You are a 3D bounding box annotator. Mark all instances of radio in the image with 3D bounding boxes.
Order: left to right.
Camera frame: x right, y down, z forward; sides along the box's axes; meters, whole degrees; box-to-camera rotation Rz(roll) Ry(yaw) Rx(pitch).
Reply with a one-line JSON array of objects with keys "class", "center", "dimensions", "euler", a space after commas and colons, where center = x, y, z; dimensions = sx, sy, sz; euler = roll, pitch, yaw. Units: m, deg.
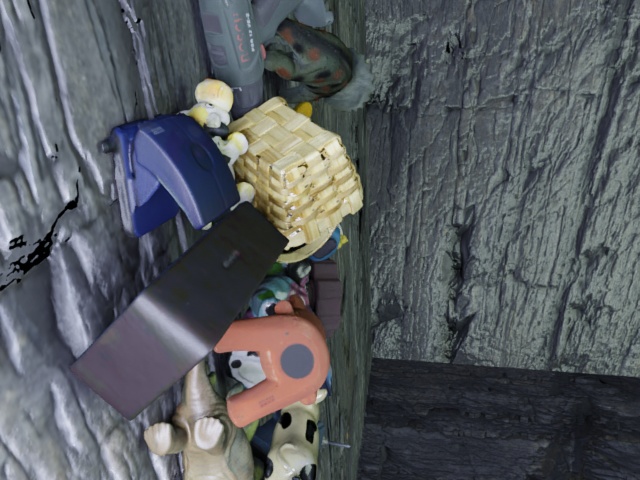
[{"class": "radio", "center": [-0.122, 0.056, 0.514], "dimensions": [0.073, 0.131, 0.230], "euler": [45, 25, -6]}]

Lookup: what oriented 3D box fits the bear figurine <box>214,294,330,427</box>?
[{"class": "bear figurine", "center": [-0.052, 0.130, 0.651], "dimensions": [0.196, 0.132, 0.120], "euler": [175, -98, -82]}]

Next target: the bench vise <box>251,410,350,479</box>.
[{"class": "bench vise", "center": [-0.052, 0.367, 0.955], "dimensions": [0.240, 0.129, 0.223], "euler": [3, 97, -60]}]

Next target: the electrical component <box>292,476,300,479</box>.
[{"class": "electrical component", "center": [-0.056, 0.348, 0.650], "dimensions": [0.074, 0.048, 0.119], "euler": [90, 8, -70]}]

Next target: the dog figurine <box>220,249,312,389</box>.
[{"class": "dog figurine", "center": [-0.079, 0.111, 0.860], "dimensions": [0.191, 0.108, 0.219], "euler": [-54, -161, 13]}]

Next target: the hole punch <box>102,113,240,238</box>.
[{"class": "hole punch", "center": [-0.143, -0.069, 0.544], "dimensions": [0.142, 0.092, 0.115], "euler": [-52, 140, -65]}]

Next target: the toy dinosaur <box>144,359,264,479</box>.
[{"class": "toy dinosaur", "center": [-0.124, 0.315, 0.666], "dimensions": [0.198, 0.105, 0.470], "euler": [-43, 135, -77]}]

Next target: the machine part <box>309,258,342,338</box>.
[{"class": "machine part", "center": [-0.007, 0.110, 1.071], "dimensions": [0.179, 0.056, 0.179], "euler": [-179, -90, -71]}]

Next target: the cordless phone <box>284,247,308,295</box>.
[{"class": "cordless phone", "center": [-0.066, 0.080, 1.060], "dimensions": [0.184, 0.089, 0.146], "euler": [-101, -168, -87]}]

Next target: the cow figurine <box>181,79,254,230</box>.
[{"class": "cow figurine", "center": [-0.135, -0.101, 0.641], "dimensions": [0.098, 0.068, 0.167], "euler": [-50, 140, -57]}]

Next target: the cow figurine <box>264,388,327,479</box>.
[{"class": "cow figurine", "center": [-0.037, 0.284, 0.783], "dimensions": [0.195, 0.086, 0.127], "euler": [-75, 167, -72]}]

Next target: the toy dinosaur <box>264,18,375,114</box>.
[{"class": "toy dinosaur", "center": [-0.003, -0.316, 0.962], "dimensions": [0.405, 0.192, 0.131], "euler": [-17, 107, -80]}]

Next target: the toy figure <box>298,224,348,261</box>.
[{"class": "toy figure", "center": [-0.004, -0.006, 0.990], "dimensions": [0.180, 0.089, 0.082], "euler": [-68, 136, -77]}]

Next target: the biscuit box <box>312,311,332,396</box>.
[{"class": "biscuit box", "center": [-0.024, 0.210, 0.970], "dimensions": [0.202, 0.063, 0.059], "euler": [76, 15, -44]}]

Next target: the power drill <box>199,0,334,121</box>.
[{"class": "power drill", "center": [-0.074, -0.287, 0.754], "dimensions": [0.207, 0.086, 0.231], "euler": [-43, 140, -23]}]

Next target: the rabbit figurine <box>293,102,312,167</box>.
[{"class": "rabbit figurine", "center": [-0.042, -0.175, 1.009], "dimensions": [0.173, 0.122, 0.162], "euler": [-19, 109, -59]}]
